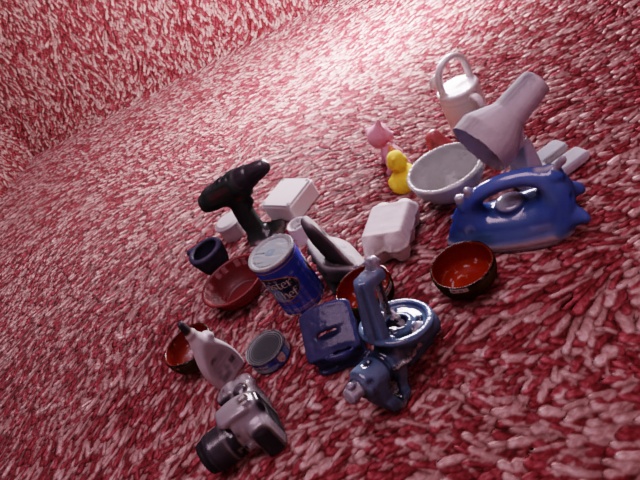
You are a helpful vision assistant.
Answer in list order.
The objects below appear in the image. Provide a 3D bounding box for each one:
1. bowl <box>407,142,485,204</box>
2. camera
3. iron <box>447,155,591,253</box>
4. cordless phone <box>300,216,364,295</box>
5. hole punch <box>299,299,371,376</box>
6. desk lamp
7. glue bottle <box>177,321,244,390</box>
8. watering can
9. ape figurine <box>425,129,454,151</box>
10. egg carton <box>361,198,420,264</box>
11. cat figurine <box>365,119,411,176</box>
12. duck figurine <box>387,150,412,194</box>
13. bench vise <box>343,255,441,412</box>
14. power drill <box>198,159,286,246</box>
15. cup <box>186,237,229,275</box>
[{"bbox_3d":[0.272,-0.128,1.201,0.167,0.075,0.167,-22,35,17],"label":"bowl"},{"bbox_3d":[-0.147,0.313,0.969,0.137,0.101,0.142,-36,34,-5],"label":"camera"},{"bbox_3d":[0.328,-0.063,1.012,0.257,0.142,0.118,-14,38,27],"label":"iron"},{"bbox_3d":[0.011,0.004,1.151,0.094,0.185,0.147,-36,34,-3],"label":"cordless phone"},{"bbox_3d":[0.024,0.171,1.015,0.108,0.091,0.101,-24,35,14],"label":"hole punch"},{"bbox_3d":[0.372,-0.190,1.070,0.203,0.214,0.117,-37,34,-5],"label":"desk lamp"},{"bbox_3d":[-0.215,0.210,1.090,0.037,0.174,0.078,5,49,43],"label":"glue bottle"},{"bbox_3d":[0.316,-0.340,1.324,0.172,0.195,0.101,13,55,47],"label":"watering can"},{"bbox_3d":[0.267,-0.212,1.295,0.076,0.092,0.078,-11,40,29],"label":"ape figurine"},{"bbox_3d":[0.147,-0.020,1.174,0.107,0.070,0.150,-10,40,31],"label":"egg carton"},{"bbox_3d":[0.158,-0.236,1.393,0.067,0.118,0.127,-30,34,5],"label":"cat figurine"},{"bbox_3d":[0.182,-0.163,1.310,0.077,0.086,0.104,-20,36,20],"label":"duck figurine"},{"bbox_3d":[0.100,0.144,0.870,0.121,0.220,0.207,-8,41,33],"label":"bench vise"},{"bbox_3d":[-0.174,-0.088,1.399,0.229,0.209,0.075,-15,38,26],"label":"power drill"},{"bbox_3d":[-0.267,0.054,1.400,0.117,0.095,0.092,-2,45,38],"label":"cup"}]
